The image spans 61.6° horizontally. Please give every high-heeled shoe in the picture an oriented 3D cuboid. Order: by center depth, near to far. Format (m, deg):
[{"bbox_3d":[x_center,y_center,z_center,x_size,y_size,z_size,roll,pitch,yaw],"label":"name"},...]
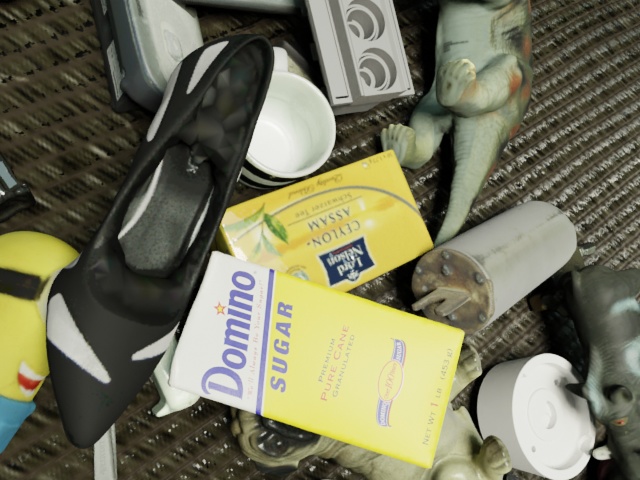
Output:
[{"bbox_3d":[-0.085,-0.010,0.324,0.086,0.145,0.249,26,53,-37],"label":"high-heeled shoe"}]

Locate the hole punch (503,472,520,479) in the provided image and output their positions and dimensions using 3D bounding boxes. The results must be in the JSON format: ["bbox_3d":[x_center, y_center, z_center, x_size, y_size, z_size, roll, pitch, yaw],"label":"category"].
[{"bbox_3d":[0.159,0.294,0.467,0.142,0.092,0.116,57,38,-1],"label":"hole punch"}]

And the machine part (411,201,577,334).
[{"bbox_3d":[0.162,0.019,0.487,0.243,0.079,0.079,-23,90,-42],"label":"machine part"}]

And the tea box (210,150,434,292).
[{"bbox_3d":[-0.001,-0.001,0.453,0.170,0.068,0.098,-25,90,-25],"label":"tea box"}]

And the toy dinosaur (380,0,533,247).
[{"bbox_3d":[0.157,-0.177,0.519,0.192,0.131,0.404,-5,105,-34],"label":"toy dinosaur"}]

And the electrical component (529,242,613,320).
[{"bbox_3d":[0.268,0.045,0.568,0.102,0.045,0.078,-8,86,-24],"label":"electrical component"}]

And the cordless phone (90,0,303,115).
[{"bbox_3d":[-0.085,-0.174,0.445,0.184,0.089,0.146,-11,85,-31],"label":"cordless phone"}]

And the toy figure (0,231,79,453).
[{"bbox_3d":[-0.216,0.077,0.343,0.089,0.082,0.180,37,71,-14],"label":"toy figure"}]

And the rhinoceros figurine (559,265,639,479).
[{"bbox_3d":[0.275,0.114,0.484,0.112,0.073,0.190,-4,78,-32],"label":"rhinoceros figurine"}]

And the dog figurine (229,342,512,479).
[{"bbox_3d":[0.036,0.169,0.433,0.191,0.121,0.172,-16,83,-10],"label":"dog figurine"}]

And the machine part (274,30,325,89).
[{"bbox_3d":[0.003,-0.173,0.503,0.084,0.039,0.139,39,70,-3],"label":"machine part"}]

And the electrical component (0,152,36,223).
[{"bbox_3d":[-0.278,-0.055,0.353,0.115,0.058,0.134,-34,94,-26],"label":"electrical component"}]

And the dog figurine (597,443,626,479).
[{"bbox_3d":[0.331,0.269,0.525,0.191,0.108,0.219,37,74,-16],"label":"dog figurine"}]
